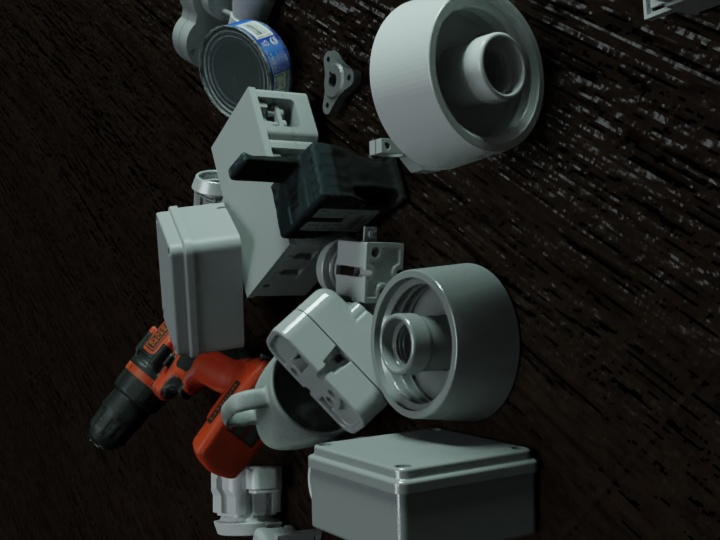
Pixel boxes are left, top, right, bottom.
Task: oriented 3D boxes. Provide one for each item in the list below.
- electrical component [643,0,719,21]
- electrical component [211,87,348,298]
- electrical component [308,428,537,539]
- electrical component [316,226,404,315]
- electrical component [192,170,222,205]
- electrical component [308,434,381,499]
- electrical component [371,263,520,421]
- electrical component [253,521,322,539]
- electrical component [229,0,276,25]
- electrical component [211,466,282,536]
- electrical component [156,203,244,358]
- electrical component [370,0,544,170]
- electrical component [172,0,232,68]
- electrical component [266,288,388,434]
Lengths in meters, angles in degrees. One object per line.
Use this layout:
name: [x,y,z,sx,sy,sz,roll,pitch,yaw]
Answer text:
electrical component: [0.162,-0.198,0.545,0.079,0.063,0.121,-10,81,57]
electrical component: [-0.065,-0.063,0.893,0.089,0.062,0.150,-47,51,48]
electrical component: [0.039,0.141,0.688,0.109,0.109,0.056,1,92,57]
electrical component: [0.000,0.000,0.809,0.055,0.048,0.066,6,95,49]
electrical component: [-0.136,-0.063,1.021,0.066,0.048,0.055,36,126,52]
electrical component: [-0.002,0.154,0.798,0.078,0.057,0.058,19,105,56]
electrical component: [0.048,0.049,0.718,0.108,0.060,0.108,-2,88,57]
electrical component: [-0.064,0.249,0.906,0.064,0.042,0.081,35,117,54]
electrical component: [-0.099,-0.231,0.971,0.044,0.044,0.065,54,137,43]
electrical component: [-0.100,0.203,0.949,0.078,0.058,0.057,-14,76,56]
electrical component: [-0.135,0.008,0.905,0.078,0.057,0.113,-123,30,-54]
electrical component: [0.066,-0.118,0.656,0.060,0.108,0.108,-5,85,51]
electrical component: [-0.133,-0.256,1.012,0.074,0.052,0.138,36,119,52]
electrical component: [-0.013,0.063,0.785,0.095,0.059,0.053,46,157,4]
